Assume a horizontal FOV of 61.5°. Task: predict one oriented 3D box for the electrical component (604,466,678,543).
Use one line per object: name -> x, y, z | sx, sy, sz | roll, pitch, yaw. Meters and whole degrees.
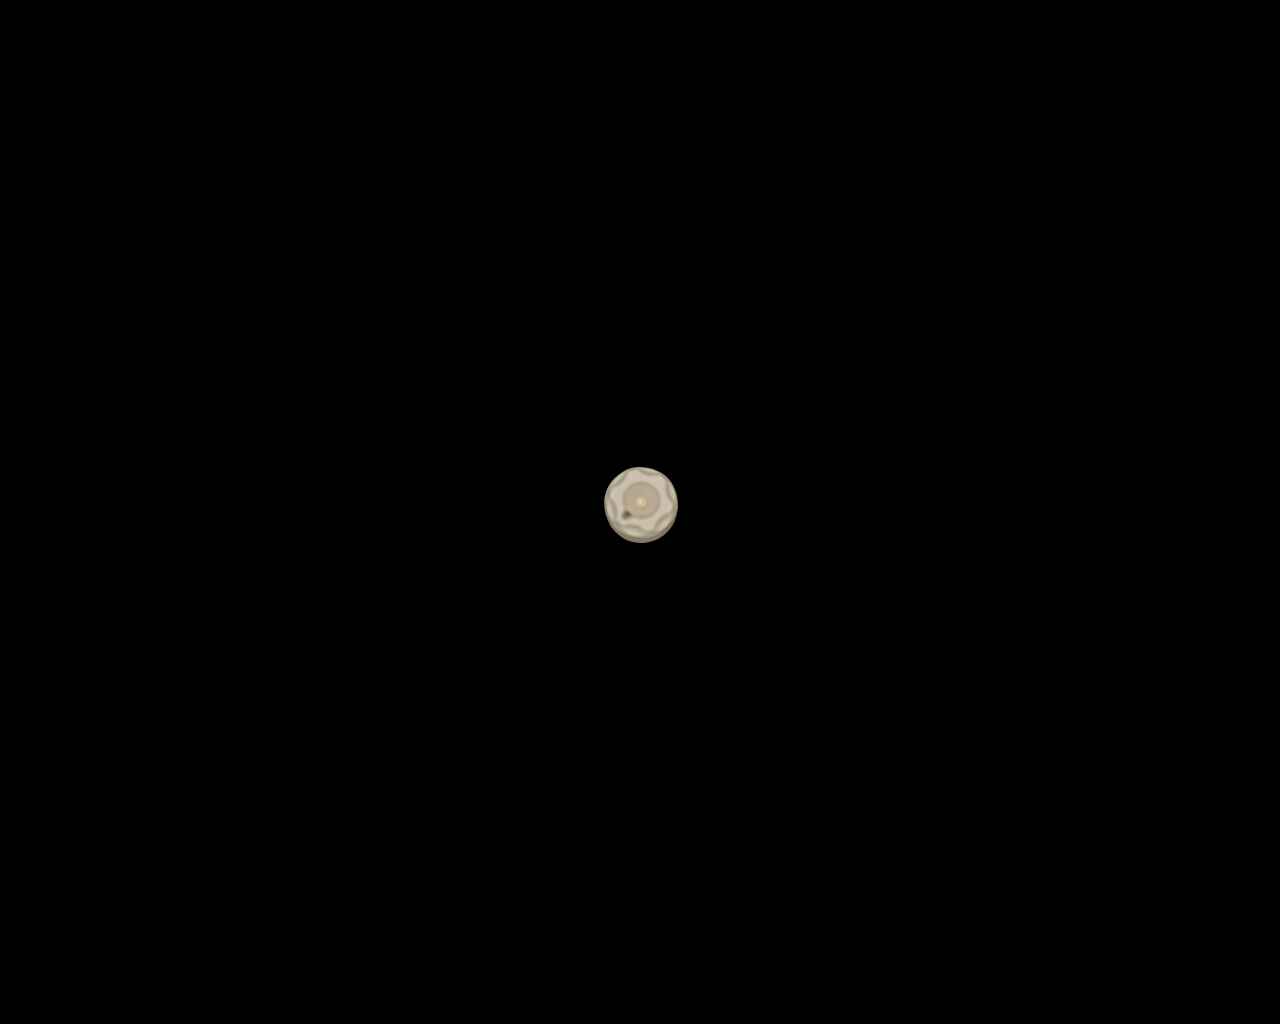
electrical component -> 0.001, -0.003, 0.650 | 0.043, 0.043, 0.062 | 0, -9, 0
